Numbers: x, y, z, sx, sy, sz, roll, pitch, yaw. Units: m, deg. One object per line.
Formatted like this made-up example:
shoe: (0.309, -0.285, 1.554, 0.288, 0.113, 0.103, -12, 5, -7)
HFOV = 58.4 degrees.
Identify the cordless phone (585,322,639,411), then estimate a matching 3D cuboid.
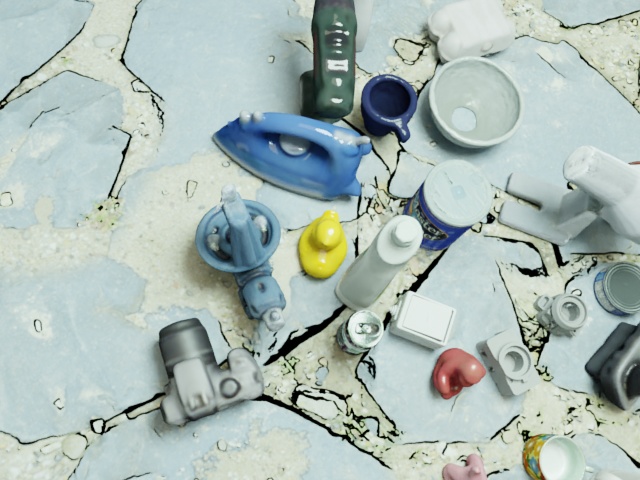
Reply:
cordless phone: (0.494, 0.174, 0.834, 0.094, 0.185, 0.148, 41, 74, 6)

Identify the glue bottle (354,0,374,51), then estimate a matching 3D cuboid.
glue bottle: (0.067, -0.394, 0.953, 0.037, 0.173, 0.078, -3, 74, -7)

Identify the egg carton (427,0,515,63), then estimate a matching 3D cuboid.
egg carton: (0.271, -0.376, 1.026, 0.150, 0.069, 0.107, -20, 77, -12)

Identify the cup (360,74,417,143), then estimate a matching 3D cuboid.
cup: (0.112, -0.200, 0.943, 0.092, 0.095, 0.117, -21, 77, -12)

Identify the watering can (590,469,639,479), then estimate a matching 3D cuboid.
watering can: (0.458, 0.373, 0.768, 0.173, 0.194, 0.101, 16, 73, -2)

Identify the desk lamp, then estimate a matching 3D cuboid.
desk lamp: (0.416, -0.063, 0.878, 0.203, 0.213, 0.118, 19, 73, -1)

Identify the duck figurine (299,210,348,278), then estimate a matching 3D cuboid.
duck figurine: (0.008, 0.003, 0.877, 0.077, 0.086, 0.104, 13, 73, -3)

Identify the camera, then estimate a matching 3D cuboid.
camera: (-0.162, 0.175, 0.799, 0.143, 0.100, 0.137, -19, 77, -12)

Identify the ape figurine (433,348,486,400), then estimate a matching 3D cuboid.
ape figurine: (0.210, 0.195, 0.843, 0.078, 0.092, 0.076, 1, 74, -6)

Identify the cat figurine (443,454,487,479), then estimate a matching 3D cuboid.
cat figurine: (0.235, 0.364, 0.783, 0.067, 0.117, 0.128, -23, 78, -12)

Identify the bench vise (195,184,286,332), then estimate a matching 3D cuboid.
bench vise: (-0.090, 0.014, 0.792, 0.122, 0.219, 0.207, -40, 82, -15)

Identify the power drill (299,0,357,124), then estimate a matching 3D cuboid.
power drill: (0.013, -0.280, 0.895, 0.075, 0.208, 0.229, -1, 74, -7)

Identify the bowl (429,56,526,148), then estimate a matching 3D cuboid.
bowl: (0.257, -0.223, 0.978, 0.167, 0.074, 0.167, 2, 74, -6)

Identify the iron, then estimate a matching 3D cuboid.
iron: (-0.045, -0.155, 0.887, 0.258, 0.141, 0.119, 14, 73, -2)
